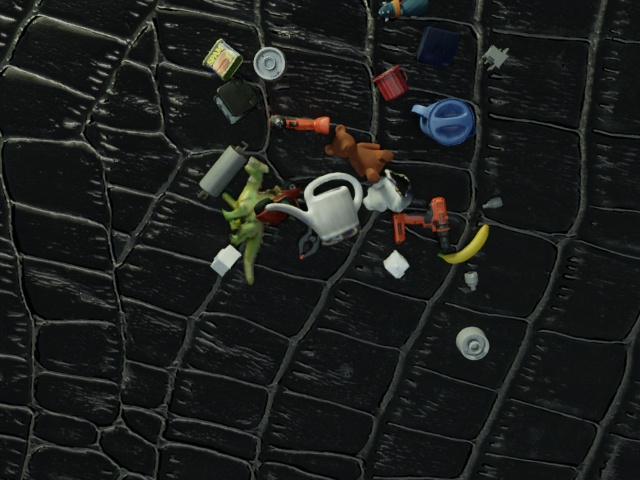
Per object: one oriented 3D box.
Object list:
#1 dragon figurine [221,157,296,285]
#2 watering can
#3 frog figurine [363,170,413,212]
[{"bbox_3d":[-0.192,-0.073,1.719,0.243,0.406,0.123,-18,12,-4],"label":"dragon figurine"},{"bbox_3d":[0.005,-0.084,1.662,0.351,0.223,0.103,-25,8,-26],"label":"watering can"},{"bbox_3d":[0.225,-0.145,1.706,0.124,0.138,0.156,-30,-14,-45],"label":"frog figurine"}]
